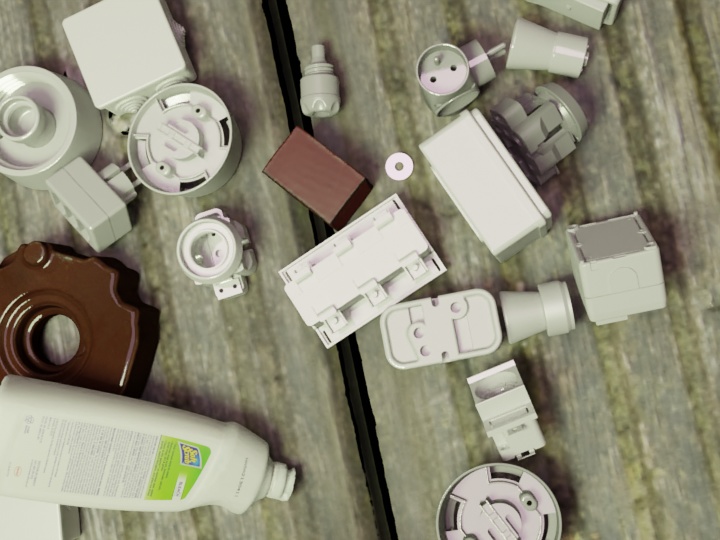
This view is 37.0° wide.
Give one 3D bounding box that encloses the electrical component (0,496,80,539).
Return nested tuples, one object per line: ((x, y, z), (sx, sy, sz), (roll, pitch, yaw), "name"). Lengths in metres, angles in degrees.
((-0.295, 0.199, 0.939), (0.100, 0.048, 0.099), (-7, 84, 7), "electrical component")

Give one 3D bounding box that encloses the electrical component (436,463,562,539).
((0.113, 0.203, 0.872), (0.099, 0.064, 0.099), (-1, 85, 8), "electrical component")

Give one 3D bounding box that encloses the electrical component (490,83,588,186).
((0.150, -0.118, 0.891), (0.057, 0.058, 0.078), (-39, 122, -6), "electrical component")

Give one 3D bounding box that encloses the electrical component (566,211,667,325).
((0.205, -0.003, 0.867), (0.062, 0.096, 0.061), (-12, 112, 7), "electrical component")

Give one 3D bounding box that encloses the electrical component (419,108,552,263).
((0.104, -0.066, 0.872), (0.056, 0.109, 0.108), (-35, 82, 7), "electrical component")

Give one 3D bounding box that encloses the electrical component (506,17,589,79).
((0.160, -0.185, 0.908), (0.065, 0.044, 0.044), (13, 88, 4), "electrical component")

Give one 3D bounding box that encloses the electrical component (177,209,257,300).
((-0.125, -0.015, 0.927), (0.058, 0.057, 0.078), (-18, 83, 7), "electrical component")

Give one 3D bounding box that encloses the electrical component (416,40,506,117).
((0.087, -0.166, 0.898), (0.079, 0.077, 0.044), (-29, 82, 5), "electrical component")

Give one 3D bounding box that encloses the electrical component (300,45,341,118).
((-0.035, -0.165, 0.938), (0.035, 0.035, 0.061), (-4, 83, 8), "electrical component")

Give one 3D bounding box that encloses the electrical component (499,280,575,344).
((0.146, 0.034, 0.890), (0.055, 0.045, 0.045), (-12, 84, 7), "electrical component")

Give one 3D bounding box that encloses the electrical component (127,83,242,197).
((-0.152, -0.110, 0.935), (0.099, 0.064, 0.099), (-1, 86, 8), "electrical component")

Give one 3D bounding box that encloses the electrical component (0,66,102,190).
((-0.293, -0.129, 0.958), (0.108, 0.060, 0.108), (-1, 85, 8), "electrical component")

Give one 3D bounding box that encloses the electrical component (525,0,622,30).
((0.176, -0.246, 0.899), (0.096, 0.062, 0.061), (19, 89, 9), "electrical component")

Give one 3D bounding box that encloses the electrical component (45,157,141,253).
((-0.224, -0.068, 0.950), (0.077, 0.047, 0.066), (-39, 73, -20), "electrical component")

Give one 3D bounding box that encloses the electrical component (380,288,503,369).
((0.069, 0.050, 0.893), (0.095, 0.059, 0.053), (-11, 84, 7), "electrical component")

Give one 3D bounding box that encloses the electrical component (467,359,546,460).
((0.121, 0.116, 0.874), (0.042, 0.081, 0.063), (-24, 111, 7), "electrical component")

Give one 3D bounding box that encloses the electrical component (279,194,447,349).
((0.000, 0.000, 0.905), (0.121, 0.063, 0.078), (-34, 82, 4), "electrical component")

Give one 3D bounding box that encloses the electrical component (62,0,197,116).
((-0.203, -0.195, 0.957), (0.100, 0.048, 0.099), (-24, 82, 6), "electrical component")
